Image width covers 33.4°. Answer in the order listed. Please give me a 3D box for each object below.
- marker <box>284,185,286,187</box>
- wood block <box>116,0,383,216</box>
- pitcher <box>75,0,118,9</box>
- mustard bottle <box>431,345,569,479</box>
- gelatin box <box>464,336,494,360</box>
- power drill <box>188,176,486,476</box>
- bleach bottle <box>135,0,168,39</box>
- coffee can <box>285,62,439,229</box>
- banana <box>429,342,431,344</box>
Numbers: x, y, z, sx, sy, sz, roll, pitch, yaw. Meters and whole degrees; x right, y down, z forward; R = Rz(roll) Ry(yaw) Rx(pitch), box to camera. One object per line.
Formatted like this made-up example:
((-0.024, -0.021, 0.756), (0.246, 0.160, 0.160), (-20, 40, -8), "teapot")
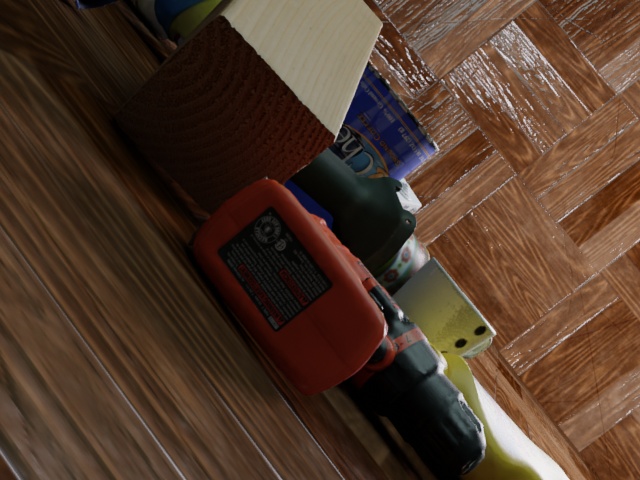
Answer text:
((-0.006, 0.001, 0.878), (0.121, 0.020, 0.020), (53, 6, 17), "marker")
((-0.034, -0.106, 0.650), (0.090, 0.090, 0.206), (45, 26, -14), "wood block")
((-0.181, -0.288, 0.716), (0.243, 0.149, 0.144), (53, 7, 31), "pitcher")
((0.102, 0.130, 0.713), (0.191, 0.058, 0.096), (47, 11, -29), "mustard bottle")
((0.112, 0.079, 1.032), (0.089, 0.073, 0.030), (52, 7, 5), "gelatin box")
((0.015, 0.049, 0.569), (0.184, 0.057, 0.187), (49, 2, 18), "power drill")
((-0.192, -0.288, 1.046), (0.251, 0.068, 0.102), (53, 5, -4), "bleach bottle")
((0.021, -0.076, 0.958), (0.103, 0.140, 0.103), (50, 6, -7), "coffee can")
((0.112, 0.139, 0.868), (0.197, 0.037, 0.070), (51, -12, -16), "banana")
